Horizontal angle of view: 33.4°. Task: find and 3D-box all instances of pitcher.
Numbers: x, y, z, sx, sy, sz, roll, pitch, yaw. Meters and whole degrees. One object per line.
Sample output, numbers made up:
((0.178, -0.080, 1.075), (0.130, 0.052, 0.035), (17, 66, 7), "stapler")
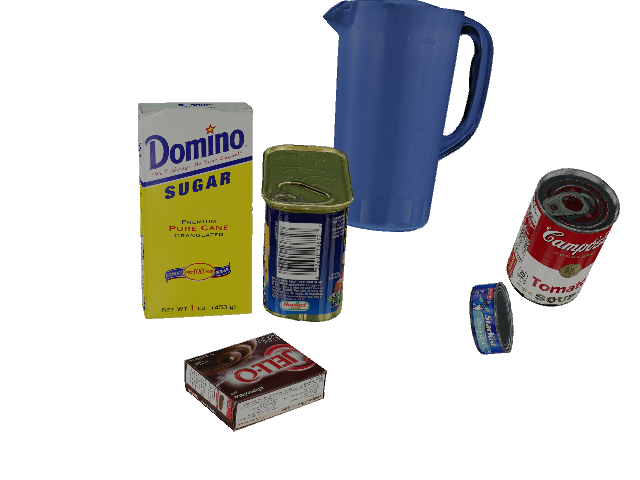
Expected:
((0.086, -0.136, 1.150), (0.149, 0.243, 0.144), (12, 14, 29), "pitcher")

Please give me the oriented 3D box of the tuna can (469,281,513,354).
((0.205, 0.094, 1.280), (0.034, 0.086, 0.086), (-7, -3, 22), "tuna can")

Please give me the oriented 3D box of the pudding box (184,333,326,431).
((-0.064, 0.137, 1.052), (0.113, 0.039, 0.090), (-17, 31, -35), "pudding box")

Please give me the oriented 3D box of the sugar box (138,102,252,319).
((-0.104, -0.026, 0.890), (0.093, 0.176, 0.048), (-3, 16, -13), "sugar box")

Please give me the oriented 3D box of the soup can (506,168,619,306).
((0.199, -0.001, 0.887), (0.068, 0.068, 0.102), (0, -40, -9), "soup can")

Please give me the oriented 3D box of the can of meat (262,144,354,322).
((-0.011, -0.006, 0.702), (0.057, 0.084, 0.102), (2, 25, -3), "can of meat")
